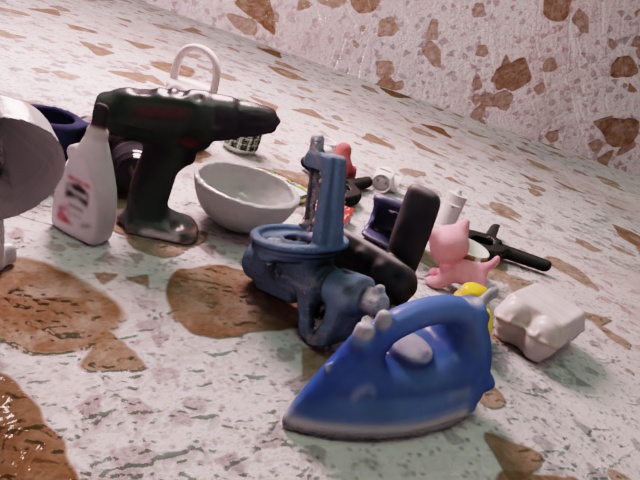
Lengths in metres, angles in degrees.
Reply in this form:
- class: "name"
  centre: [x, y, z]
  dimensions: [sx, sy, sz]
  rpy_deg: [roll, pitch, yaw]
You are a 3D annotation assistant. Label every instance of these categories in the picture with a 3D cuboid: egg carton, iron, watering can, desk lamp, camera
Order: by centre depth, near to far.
- class: "desk lamp"
  centre: [-0.347, -0.068, 0.555]
  dimensions: [0.118, 0.213, 0.202]
  rpy_deg: [-8, 36, -47]
- class: "iron"
  centre: [0.087, 0.115, 0.590]
  dimensions: [0.259, 0.141, 0.118]
  rpy_deg: [-1, 31, -40]
- class: "egg carton"
  centre: [0.327, 0.120, 0.854]
  dimensions: [0.107, 0.069, 0.151]
  rpy_deg: [35, 28, 31]
- class: "camera"
  centre: [-0.301, -0.136, 0.876]
  dimensions: [0.143, 0.101, 0.136]
  rpy_deg: [8, 26, -24]
- class: "watering can"
  centre: [-0.249, -0.277, 1.103]
  dimensions: [0.101, 0.194, 0.172]
  rpy_deg: [11, 25, -19]

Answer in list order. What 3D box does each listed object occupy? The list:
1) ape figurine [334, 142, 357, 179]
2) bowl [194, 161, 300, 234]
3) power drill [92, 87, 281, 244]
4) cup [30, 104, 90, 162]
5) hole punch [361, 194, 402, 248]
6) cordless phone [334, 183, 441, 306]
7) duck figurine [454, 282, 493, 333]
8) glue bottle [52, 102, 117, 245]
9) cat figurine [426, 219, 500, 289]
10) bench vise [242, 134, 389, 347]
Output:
- class: "ape figurine"
  centre: [0.044, -0.163, 1.213]
  dimensions: [0.077, 0.092, 0.076]
  rpy_deg: [22, 24, 5]
- class: "bowl"
  centre: [-0.118, -0.056, 0.879]
  dimensions: [0.167, 0.075, 0.167]
  rpy_deg: [17, 24, -7]
- class: "power drill"
  centre: [-0.187, -0.105, 0.764]
  dimensions: [0.230, 0.208, 0.075]
  rpy_deg: [12, 25, -17]
- class: "cup"
  centre: [-0.377, -0.133, 0.819]
  dimensions: [0.118, 0.095, 0.091]
  rpy_deg: [5, 28, -30]
- class: "hole punch"
  centre: [0.138, -0.037, 1.017]
  dimensions: [0.108, 0.091, 0.101]
  rpy_deg: [26, 24, 14]
- class: "cordless phone"
  centre: [0.086, -0.007, 0.797]
  dimensions: [0.147, 0.185, 0.094]
  rpy_deg: [30, 26, 22]
- class: "duck figurine"
  centre: [0.203, 0.098, 0.785]
  dimensions: [0.105, 0.086, 0.077]
  rpy_deg: [2, 29, -35]
- class: "glue bottle"
  centre: [-0.277, -0.083, 0.691]
  dimensions: [0.078, 0.173, 0.037]
  rpy_deg: [24, 24, 10]
- class: "cat figurine"
  centre: [0.222, 0.026, 0.914]
  dimensions: [0.127, 0.118, 0.067]
  rpy_deg: [24, 24, 9]
- class: "bench vise"
  centre: [0.012, 0.000, 0.681]
  dimensions: [0.207, 0.220, 0.122]
  rpy_deg: [27, 25, 17]
